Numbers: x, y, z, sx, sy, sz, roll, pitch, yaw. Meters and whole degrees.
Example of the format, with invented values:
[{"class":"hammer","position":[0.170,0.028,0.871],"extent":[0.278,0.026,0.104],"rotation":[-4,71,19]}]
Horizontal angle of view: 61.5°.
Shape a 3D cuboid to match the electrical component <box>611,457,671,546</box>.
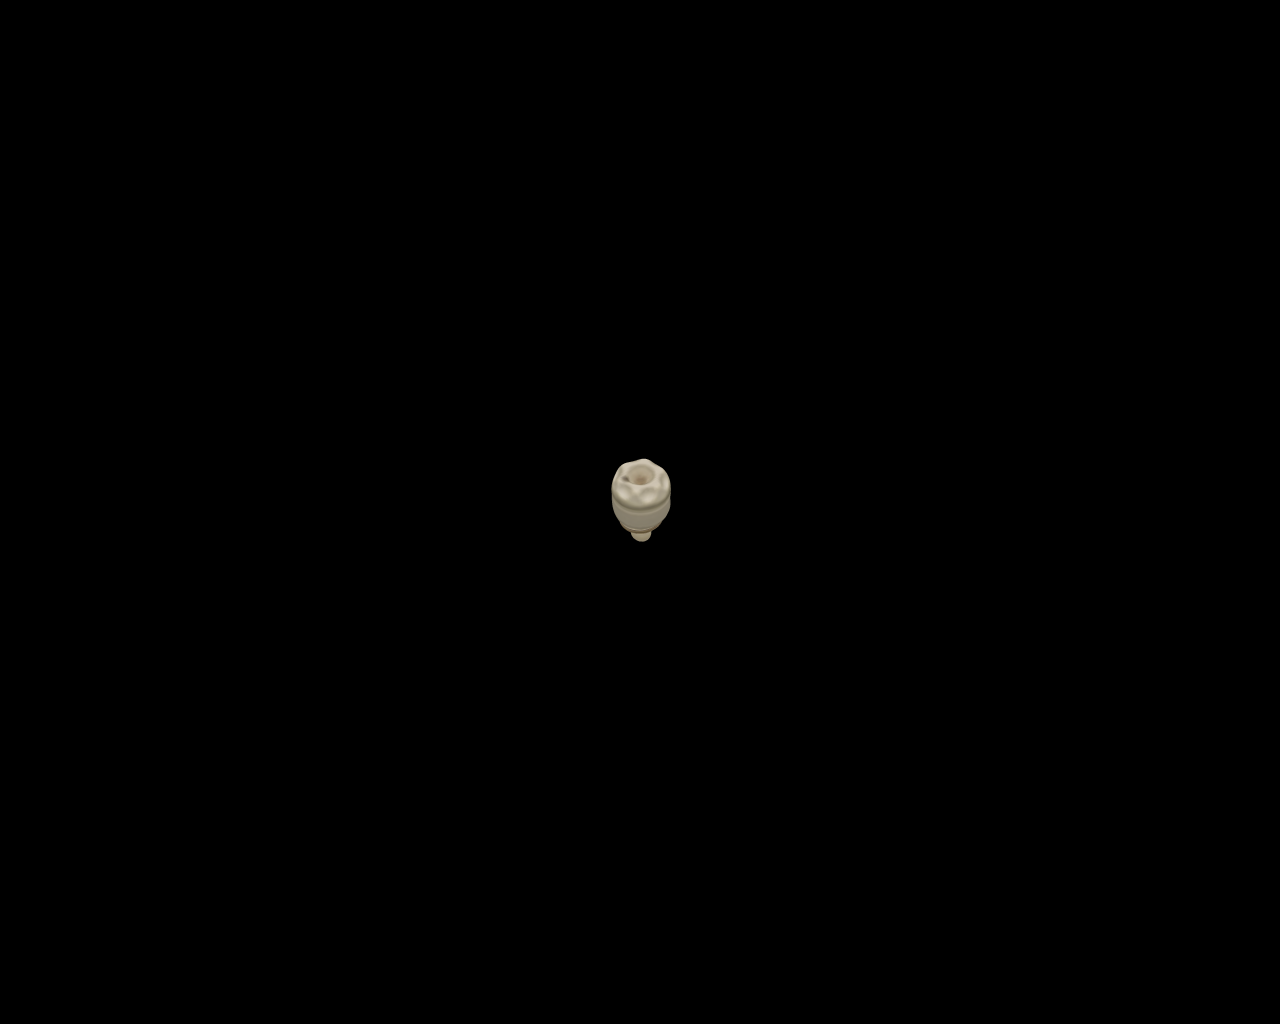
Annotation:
[{"class":"electrical component","position":[0.001,-0.003,0.650],"extent":[0.035,0.035,0.061],"rotation":[0,-40,0]}]
